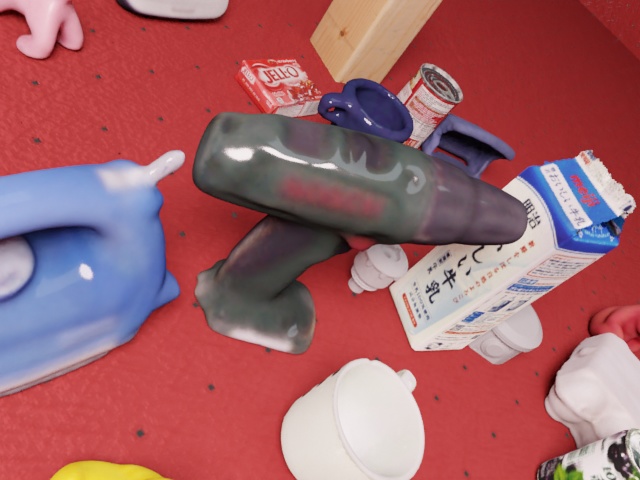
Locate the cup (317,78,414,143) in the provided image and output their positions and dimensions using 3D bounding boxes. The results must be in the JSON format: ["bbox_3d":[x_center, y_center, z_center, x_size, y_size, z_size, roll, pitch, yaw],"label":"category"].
[{"bbox_3d":[0.034,-0.120,0.643,0.118,0.094,0.091,3,53,-36],"label":"cup"}]

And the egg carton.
[{"bbox_3d":[0.313,0.169,0.629,0.151,0.069,0.107,-25,73,-47],"label":"egg carton"}]

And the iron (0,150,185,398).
[{"bbox_3d":[-0.191,0.015,0.313,0.259,0.141,0.118,-22,70,-46],"label":"iron"}]

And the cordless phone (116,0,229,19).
[{"bbox_3d":[-0.146,-0.338,0.622,0.148,0.184,0.094,-20,69,-46],"label":"cordless phone"}]

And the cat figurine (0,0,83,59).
[{"bbox_3d":[-0.261,-0.246,0.503,0.128,0.117,0.067,39,40,-3],"label":"cat figurine"}]

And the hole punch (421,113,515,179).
[{"bbox_3d":[0.199,-0.138,0.790,0.109,0.091,0.101,22,44,-22],"label":"hole punch"}]

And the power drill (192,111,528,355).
[{"bbox_3d":[0.004,0.002,0.426,0.230,0.208,0.075,20,45,-23],"label":"power drill"}]

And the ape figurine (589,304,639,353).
[{"bbox_3d":[0.397,0.111,0.728,0.078,0.092,0.076,25,43,-19],"label":"ape figurine"}]

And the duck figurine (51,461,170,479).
[{"bbox_3d":[-0.098,0.153,0.308,0.104,0.086,0.077,37,41,-5],"label":"duck figurine"}]
